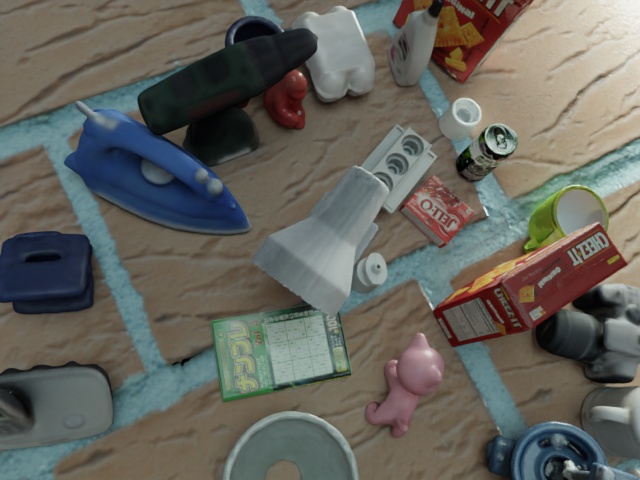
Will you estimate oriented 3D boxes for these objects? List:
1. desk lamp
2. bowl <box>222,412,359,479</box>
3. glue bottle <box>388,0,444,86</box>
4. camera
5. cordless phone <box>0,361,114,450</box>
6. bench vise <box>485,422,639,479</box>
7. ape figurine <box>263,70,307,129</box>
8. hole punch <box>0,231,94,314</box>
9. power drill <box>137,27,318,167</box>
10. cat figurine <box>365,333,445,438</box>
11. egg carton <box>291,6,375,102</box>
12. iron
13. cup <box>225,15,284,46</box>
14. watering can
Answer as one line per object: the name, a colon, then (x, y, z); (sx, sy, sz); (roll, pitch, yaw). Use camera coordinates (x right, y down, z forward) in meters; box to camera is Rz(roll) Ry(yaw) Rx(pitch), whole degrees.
desk lamp: (0.007, 0.003, 0.727); (0.118, 0.213, 0.203); (35, 70, 0)
bowl: (-0.040, 0.298, 0.706); (0.167, 0.074, 0.167); (3, 74, -11)
glue bottle: (0.149, -0.309, 0.868); (0.037, 0.173, 0.078); (-15, 77, -15)
camera: (0.396, 0.126, 0.833); (0.137, 0.100, 0.143); (14, 72, -7)
cordless phone: (-0.311, 0.179, 0.625); (0.148, 0.185, 0.094); (-8, 76, -14)
bench vise: (0.341, 0.290, 0.712); (0.207, 0.219, 0.121); (4, 73, -11)
ape figurine: (-0.043, -0.215, 0.844); (0.076, 0.092, 0.078); (30, 71, -2)
hole punch: (-0.342, 0.036, 0.710); (0.109, 0.091, 0.101); (-4, 75, -13)
power drill: (-0.120, -0.182, 0.757); (0.230, 0.208, 0.075); (-26, 80, -17)
cat figurine: (0.120, 0.192, 0.748); (0.067, 0.117, 0.128); (25, 71, -3)
egg carton: (0.022, -0.289, 0.891); (0.107, 0.069, 0.150); (-18, 79, -16)
iron: (-0.201, -0.093, 0.749); (0.258, 0.141, 0.119); (27, 71, -3)
cup: (-0.083, -0.268, 0.849); (0.118, 0.095, 0.091); (-9, 76, -14)
watering can: (0.457, 0.243, 0.763); (0.173, 0.194, 0.101); (-10, 76, -14)
